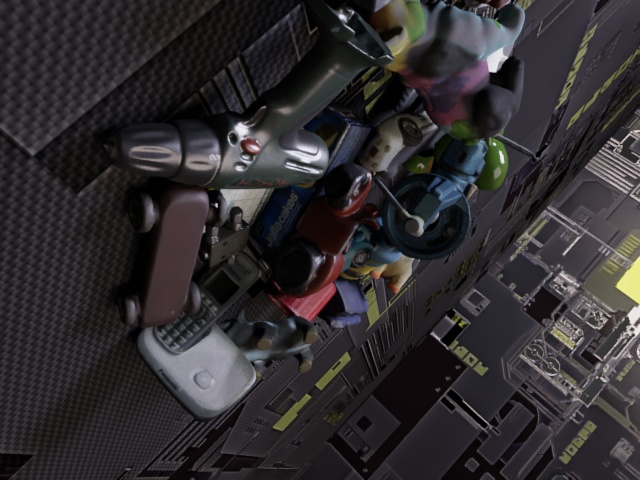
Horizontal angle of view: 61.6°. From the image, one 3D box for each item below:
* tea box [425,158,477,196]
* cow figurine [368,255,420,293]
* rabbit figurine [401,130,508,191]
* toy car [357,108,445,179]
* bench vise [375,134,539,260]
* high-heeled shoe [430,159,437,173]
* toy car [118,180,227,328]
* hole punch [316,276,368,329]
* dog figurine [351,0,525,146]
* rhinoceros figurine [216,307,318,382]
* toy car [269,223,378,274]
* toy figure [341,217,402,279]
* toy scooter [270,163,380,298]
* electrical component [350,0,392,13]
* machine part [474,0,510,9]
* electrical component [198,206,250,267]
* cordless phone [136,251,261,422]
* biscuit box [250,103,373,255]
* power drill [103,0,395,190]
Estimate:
[{"bbox_3d":[0.252,-0.119,1.047,0.169,0.098,0.068,-53,157,13],"label":"tea box"},{"bbox_3d":[0.146,0.012,1.032,0.127,0.085,0.195,-49,-173,11],"label":"cow figurine"},{"bbox_3d":[0.232,-0.158,0.849,0.121,0.170,0.159,-28,151,-42],"label":"rabbit figurine"},{"bbox_3d":[0.124,-0.140,0.726,0.202,0.056,0.073,-32,164,-47],"label":"toy car"},{"bbox_3d":[0.159,-0.058,0.713,0.223,0.129,0.240,-51,171,23],"label":"bench vise"},{"bbox_3d":[0.243,-0.115,0.993,0.249,0.086,0.145,-56,149,-19],"label":"high-heeled shoe"},{"bbox_3d":[-0.161,0.019,0.568,0.089,0.053,0.202,-10,139,-35],"label":"toy car"},{"bbox_3d":[0.030,0.096,0.976,0.092,0.116,0.142,-61,156,8],"label":"hole punch"},{"bbox_3d":[0.116,-0.192,0.601,0.219,0.109,0.191,-15,111,-28],"label":"dog figurine"},{"bbox_3d":[-0.094,0.140,0.771,0.190,0.112,0.073,0,118,-21],"label":"rhinoceros figurine"},{"bbox_3d":[-0.002,-0.002,0.786,0.162,0.109,0.102,-26,127,-21],"label":"toy car"},{"bbox_3d":[0.082,0.013,0.898,0.089,0.082,0.180,-56,-164,-25],"label":"toy figure"},{"bbox_3d":[0.020,-0.008,0.676,0.183,0.075,0.135,-59,157,13],"label":"toy scooter"},{"bbox_3d":[0.035,-0.243,0.479,0.119,0.075,0.047,-42,157,-26],"label":"electrical component"},{"bbox_3d":[0.223,-0.380,0.590,0.201,0.087,0.201,-44,156,-11],"label":"machine part"},{"bbox_3d":[-0.114,0.003,0.629,0.063,0.021,0.094,-33,155,-35],"label":"electrical component"},{"bbox_3d":[-0.121,0.116,0.675,0.184,0.147,0.088,-46,166,-2],"label":"cordless phone"},{"bbox_3d":[-0.016,-0.072,0.679,0.063,0.059,0.202,-12,137,-57],"label":"biscuit box"},{"bbox_3d":[-0.045,-0.121,0.476,0.232,0.086,0.207,4,132,-52],"label":"power drill"}]
